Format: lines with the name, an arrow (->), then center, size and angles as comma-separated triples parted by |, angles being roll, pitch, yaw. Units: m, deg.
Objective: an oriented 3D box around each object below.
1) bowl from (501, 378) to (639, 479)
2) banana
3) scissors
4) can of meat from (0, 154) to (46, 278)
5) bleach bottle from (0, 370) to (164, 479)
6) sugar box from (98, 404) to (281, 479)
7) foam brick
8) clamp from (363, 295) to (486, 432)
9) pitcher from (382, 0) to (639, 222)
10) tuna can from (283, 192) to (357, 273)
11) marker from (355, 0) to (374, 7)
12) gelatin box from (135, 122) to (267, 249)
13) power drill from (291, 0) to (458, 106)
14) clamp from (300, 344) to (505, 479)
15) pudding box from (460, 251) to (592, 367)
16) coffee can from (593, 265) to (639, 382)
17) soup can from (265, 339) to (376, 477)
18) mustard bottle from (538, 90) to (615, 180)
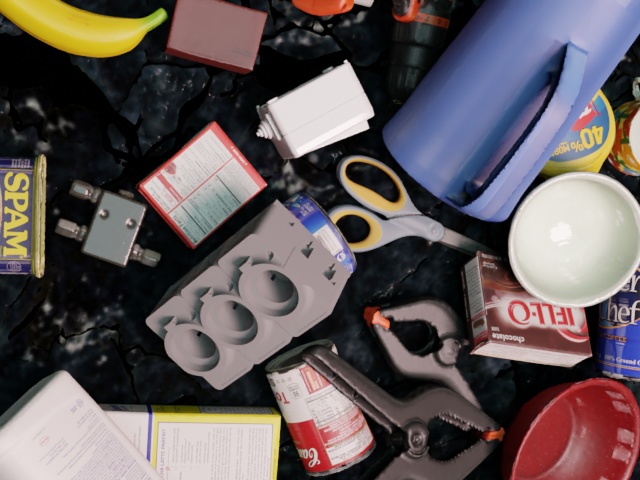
bowl -> 0.221, 0.193, 0.986 | 0.161, 0.055, 0.162 | -11, 111, -30
banana -> -0.229, -0.203, 0.887 | 0.197, 0.037, 0.069 | 26, 87, -12
scissors -> 0.086, 0.002, 0.981 | 0.201, 0.016, 0.096 | 39, 86, -12
can of meat -> -0.270, -0.021, 0.879 | 0.084, 0.057, 0.102 | 1, 92, -10
bleach bottle -> -0.161, 0.228, 0.856 | 0.251, 0.068, 0.102 | 51, 49, -9
sugar box -> -0.126, 0.192, 0.929 | 0.176, 0.048, 0.093 | 4, 92, -9
foam brick -> -0.091, -0.177, 0.913 | 0.078, 0.051, 0.053 | 14, 92, -13
clamp -> 0.114, 0.110, 0.982 | 0.171, 0.039, 0.120 | 16, 84, -16
pitcher -> 0.170, -0.137, 0.868 | 0.149, 0.144, 0.243 | 48, 120, 23
tuna can -> -0.006, 0.001, 0.924 | 0.033, 0.086, 0.086 | -36, 100, -10
marker -> -0.011, -0.229, 0.944 | 0.121, 0.020, 0.020 | 10, 91, -13
gelatin box -> -0.103, -0.047, 0.928 | 0.089, 0.030, 0.073 | -42, 102, -8
power drill -> 0.053, -0.210, 0.894 | 0.187, 0.057, 0.184 | 0, 102, -57
clamp -> 0.069, 0.163, 0.922 | 0.209, 0.036, 0.164 | -5, 86, -32
pudding box -> 0.187, 0.064, 0.970 | 0.113, 0.039, 0.090 | 8, 60, -20
coffee can -> 0.311, 0.057, 0.990 | 0.102, 0.103, 0.140 | 3, 92, -13
soup can -> 0.000, 0.147, 0.943 | 0.068, 0.068, 0.102 | -24, 97, -11
mustard bottle -> 0.219, -0.115, 0.983 | 0.096, 0.058, 0.191 | -19, 97, -8
